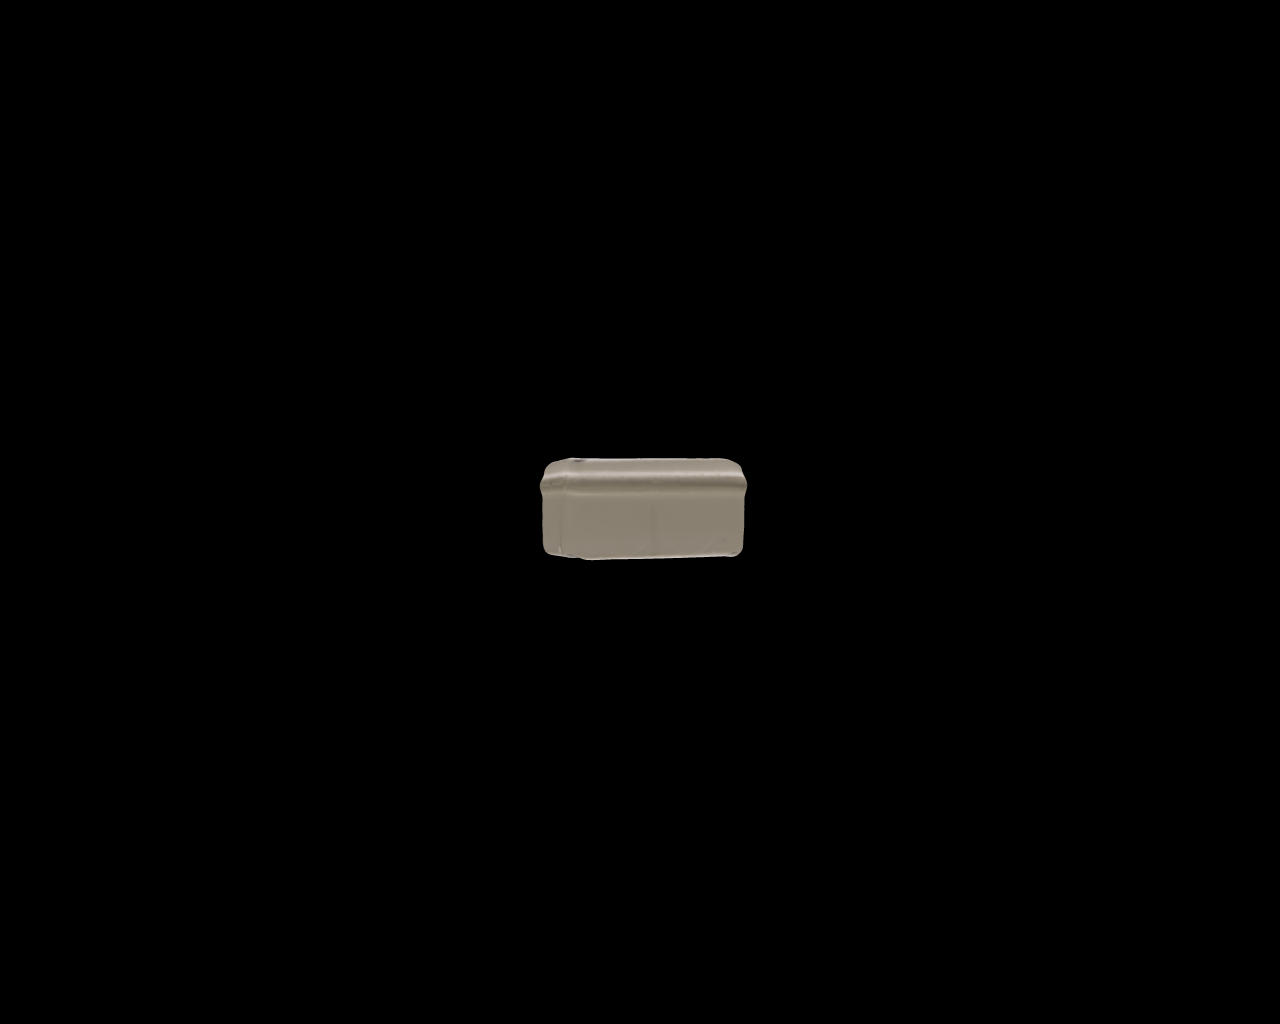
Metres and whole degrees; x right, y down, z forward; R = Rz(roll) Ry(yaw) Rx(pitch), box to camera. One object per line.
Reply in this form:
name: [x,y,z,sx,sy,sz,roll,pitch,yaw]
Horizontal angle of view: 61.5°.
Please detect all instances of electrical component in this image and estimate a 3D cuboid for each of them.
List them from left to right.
electrical component: [0.001,-0.003,0.650,0.113,0.057,0.078,0,0,-17]
